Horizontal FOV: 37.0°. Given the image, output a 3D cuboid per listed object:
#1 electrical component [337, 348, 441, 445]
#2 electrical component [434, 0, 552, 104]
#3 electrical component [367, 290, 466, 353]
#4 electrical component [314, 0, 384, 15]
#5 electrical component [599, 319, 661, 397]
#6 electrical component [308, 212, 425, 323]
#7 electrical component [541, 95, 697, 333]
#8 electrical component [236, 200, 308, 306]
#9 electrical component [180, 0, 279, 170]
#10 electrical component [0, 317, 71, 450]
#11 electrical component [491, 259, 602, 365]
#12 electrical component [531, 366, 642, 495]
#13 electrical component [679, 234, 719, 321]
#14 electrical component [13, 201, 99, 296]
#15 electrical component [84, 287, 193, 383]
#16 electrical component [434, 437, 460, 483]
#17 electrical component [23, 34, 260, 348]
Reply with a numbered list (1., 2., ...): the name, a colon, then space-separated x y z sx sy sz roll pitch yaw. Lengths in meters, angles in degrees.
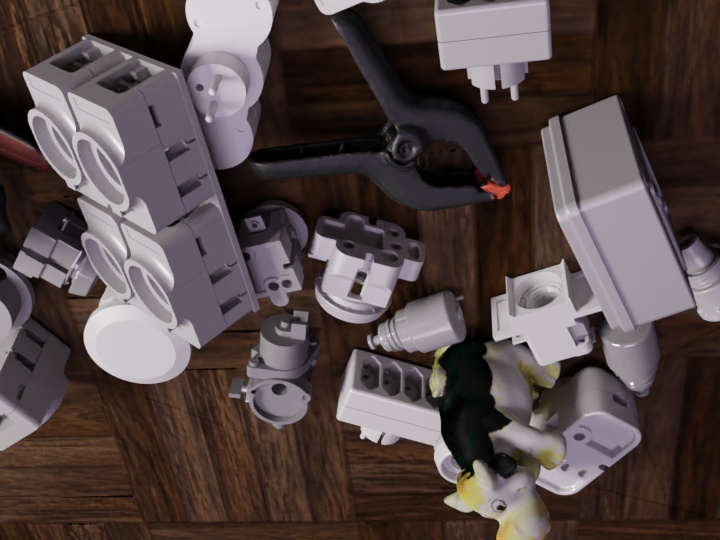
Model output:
1. electrical component: 0.022 0.113 0.861 0.083 0.047 0.075 16 130 -8
2. electrical component: 0.082 -0.135 0.652 0.066 0.047 0.076 -4 129 9
3. electrical component: 0.043 0.043 0.805 0.078 0.040 0.040 -19 125 20
4. electrical component: 0.010 -0.189 0.610 0.089 0.055 0.050 -18 125 19
5. electrical component: 0.205 0.065 0.808 0.040 0.040 0.078 -12 127 15
6. electrical component: 0.000 0.000 0.764 0.078 0.058 0.057 15 126 -7
7. electrical component: 0.164 -0.036 0.686 0.056 0.108 0.108 -21 124 18
8. electrical component: -0.062 -0.017 0.756 0.048 0.055 0.066 -12 127 14
9. electrical component: -0.085 -0.119 0.664 0.052 0.073 0.138 11 129 -4
10. electrical component: -0.267 0.089 0.840 0.050 0.089 0.056 -31 120 26
11. electrical component: 0.140 0.033 0.788 0.081 0.042 0.063 -18 129 20
12. electrical component: 0.171 0.124 0.846 0.054 0.059 0.095 29 126 -17
13. electrical component: 0.245 0.002 0.752 0.048 0.048 0.062 -33 112 28
14. electrical component: -0.213 -0.012 0.782 0.055 0.048 0.066 31 126 -9
15. electrical component: -0.165 0.044 0.818 0.080 0.051 0.080 3 129 3
16. electrical component: 0.085 0.139 0.869 0.066 0.055 0.048 -36 118 29
17. electrical component: -0.143 -0.047 0.702 0.105 0.060 0.186 26 143 40
